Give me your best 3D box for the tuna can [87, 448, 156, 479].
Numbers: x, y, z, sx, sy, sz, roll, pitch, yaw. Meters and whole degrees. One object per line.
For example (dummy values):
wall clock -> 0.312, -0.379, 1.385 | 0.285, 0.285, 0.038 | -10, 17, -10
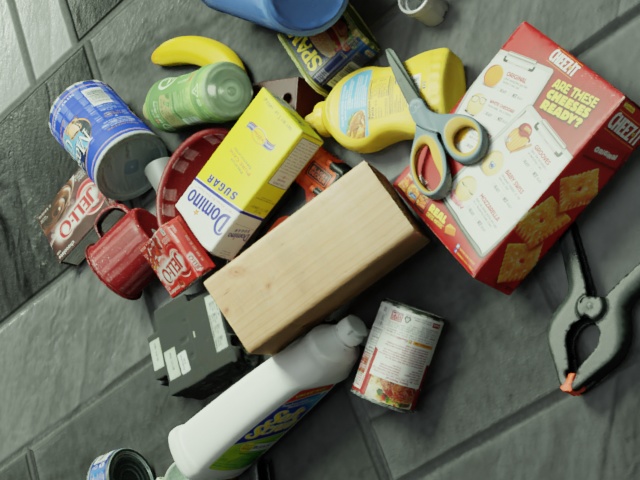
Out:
tuna can -> -0.233, 0.290, 1.261 | 0.034, 0.086, 0.086 | -27, 63, 26

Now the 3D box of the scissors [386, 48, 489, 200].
scissors -> 0.116, -0.134, 1.071 | 0.096, 0.016, 0.202 | -26, 55, 32

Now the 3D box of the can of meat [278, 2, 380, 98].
can of meat -> 0.012, -0.228, 1.232 | 0.084, 0.057, 0.102 | -41, 57, 18

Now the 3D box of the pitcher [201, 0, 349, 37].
pitcher -> -0.050, -0.309, 1.212 | 0.149, 0.144, 0.243 | -62, 31, 8

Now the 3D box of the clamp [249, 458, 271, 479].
clamp -> -0.053, 0.351, 1.141 | 0.165, 0.036, 0.210 | 34, 100, 38

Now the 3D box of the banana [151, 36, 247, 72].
banana -> -0.148, -0.225, 1.363 | 0.198, 0.037, 0.070 | 36, 100, 37

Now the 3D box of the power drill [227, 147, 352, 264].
power drill -> -0.008, 0.001, 1.188 | 0.185, 0.057, 0.188 | 41, 102, 33

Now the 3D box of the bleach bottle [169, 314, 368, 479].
bleach bottle -> -0.048, 0.164, 1.135 | 0.251, 0.102, 0.068 | -44, 58, 27

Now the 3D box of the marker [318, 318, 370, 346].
marker -> -0.005, 0.089, 1.148 | 0.121, 0.020, 0.020 | 15, 87, 8

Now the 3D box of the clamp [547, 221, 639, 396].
clamp -> 0.264, 0.060, 0.978 | 0.120, 0.039, 0.171 | 1, 76, 43

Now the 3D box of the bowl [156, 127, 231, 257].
bowl -> -0.122, -0.052, 1.287 | 0.162, 0.055, 0.162 | -10, 72, 34

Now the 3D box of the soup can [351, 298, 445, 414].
soup can -> 0.079, 0.117, 1.083 | 0.069, 0.068, 0.102 | 19, 89, 38

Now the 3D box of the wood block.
wood block -> -0.001, 0.022, 1.085 | 0.206, 0.090, 0.090 | -37, 75, 9

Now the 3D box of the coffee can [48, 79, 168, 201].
coffee can -> -0.278, -0.131, 1.395 | 0.140, 0.102, 0.103 | 45, 105, 36

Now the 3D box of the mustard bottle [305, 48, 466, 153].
mustard bottle -> 0.064, -0.145, 1.169 | 0.192, 0.058, 0.096 | -8, 72, 35

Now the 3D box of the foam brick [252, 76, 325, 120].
foam brick -> -0.041, -0.156, 1.256 | 0.078, 0.051, 0.053 | -3, 76, 36

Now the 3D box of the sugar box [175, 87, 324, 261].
sugar box -> -0.082, -0.073, 1.195 | 0.176, 0.048, 0.093 | -50, 51, 14

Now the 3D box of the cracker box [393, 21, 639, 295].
cracker box -> 0.192, -0.080, 1.037 | 0.214, 0.072, 0.164 | -51, 43, 14

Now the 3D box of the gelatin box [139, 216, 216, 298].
gelatin box -> -0.168, 0.021, 1.242 | 0.073, 0.030, 0.089 | 55, 147, 0

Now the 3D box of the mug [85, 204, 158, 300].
mug -> -0.237, 0.006, 1.334 | 0.081, 0.093, 0.117 | -42, 71, 15

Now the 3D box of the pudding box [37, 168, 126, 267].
pudding box -> -0.323, -0.033, 1.443 | 0.114, 0.039, 0.090 | -47, 55, 17
